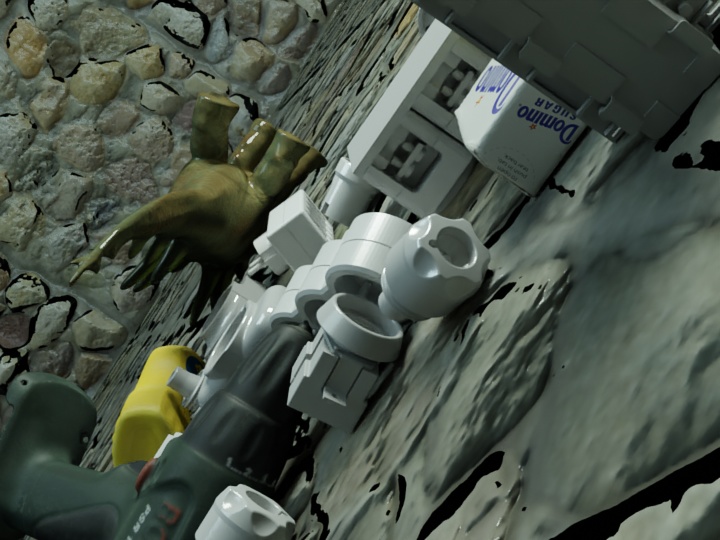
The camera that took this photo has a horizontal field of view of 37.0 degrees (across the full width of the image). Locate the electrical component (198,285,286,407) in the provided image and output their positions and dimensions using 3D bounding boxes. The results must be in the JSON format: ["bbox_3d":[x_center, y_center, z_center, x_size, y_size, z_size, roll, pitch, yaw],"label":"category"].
[{"bbox_3d":[-0.064,0.061,0.718,0.095,0.059,0.053,-52,12,24],"label":"electrical component"}]

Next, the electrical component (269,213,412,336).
[{"bbox_3d":[0.000,0.000,0.631,0.138,0.052,0.073,-38,22,58],"label":"electrical component"}]

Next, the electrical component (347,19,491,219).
[{"bbox_3d":[0.061,-0.111,0.655,0.150,0.062,0.089,-55,12,12],"label":"electrical component"}]

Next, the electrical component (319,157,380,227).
[{"bbox_3d":[-0.007,-0.062,0.865,0.046,0.040,0.040,-62,11,10],"label":"electrical component"}]

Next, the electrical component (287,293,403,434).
[{"bbox_3d":[-0.008,0.046,0.563,0.055,0.048,0.066,-61,10,19],"label":"electrical component"}]

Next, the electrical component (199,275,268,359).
[{"bbox_3d":[-0.095,0.047,0.890,0.050,0.056,0.089,-54,12,16],"label":"electrical component"}]

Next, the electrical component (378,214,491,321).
[{"bbox_3d":[0.031,0.004,0.519,0.062,0.043,0.043,-45,16,49],"label":"electrical component"}]

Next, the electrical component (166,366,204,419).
[{"bbox_3d":[-0.121,0.098,0.843,0.048,0.062,0.048,-53,12,17],"label":"electrical component"}]

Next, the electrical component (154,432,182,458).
[{"bbox_3d":[-0.118,0.148,0.727,0.055,0.050,0.089,-58,11,-3],"label":"electrical component"}]

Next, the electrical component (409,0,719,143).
[{"bbox_3d":[0.080,-0.107,0.418,0.078,0.121,0.063,-51,16,27],"label":"electrical component"}]

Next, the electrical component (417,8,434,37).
[{"bbox_3d":[0.073,-0.204,0.878,0.055,0.055,0.047,-55,8,10],"label":"electrical component"}]

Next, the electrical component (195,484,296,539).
[{"bbox_3d":[-0.064,0.143,0.539,0.062,0.043,0.043,-58,11,1],"label":"electrical component"}]

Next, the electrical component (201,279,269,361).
[{"bbox_3d":[-0.118,0.058,0.982,0.079,0.044,0.077,-45,16,47],"label":"electrical component"}]

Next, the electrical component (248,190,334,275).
[{"bbox_3d":[-0.065,-0.021,0.920,0.076,0.047,0.083,-36,15,8],"label":"electrical component"}]
